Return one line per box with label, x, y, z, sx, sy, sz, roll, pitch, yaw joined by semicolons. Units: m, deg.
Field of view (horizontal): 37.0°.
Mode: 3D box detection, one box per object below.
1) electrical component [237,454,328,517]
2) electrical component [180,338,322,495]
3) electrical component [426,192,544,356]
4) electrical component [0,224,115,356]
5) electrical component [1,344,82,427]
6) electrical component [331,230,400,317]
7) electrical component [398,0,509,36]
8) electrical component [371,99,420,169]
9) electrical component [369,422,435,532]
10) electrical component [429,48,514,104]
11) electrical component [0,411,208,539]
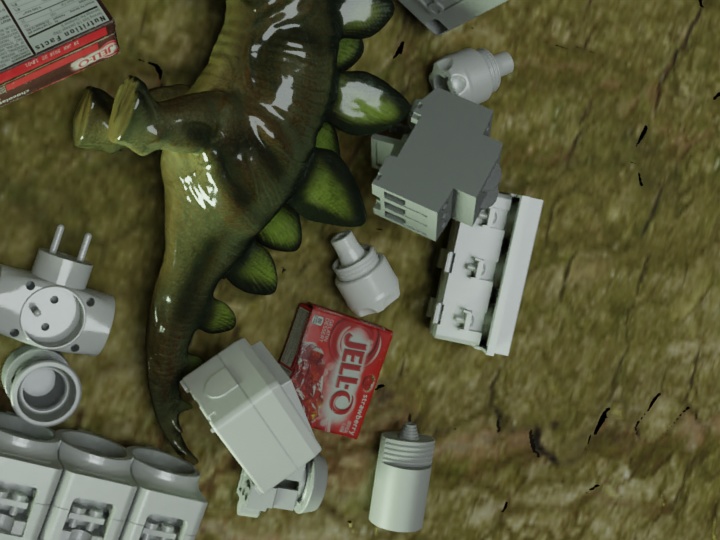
electrical component;-0.057;0.155;0.806;0.055;0.048;0.066;13;94;-19
electrical component;-0.069;0.102;0.742;0.061;0.062;0.096;-35;132;-9
electrical component;0.095;-0.002;0.836;0.063;0.078;0.121;12;95;-5
electrical component;-0.200;0.010;0.711;0.077;0.044;0.079;18;92;-27
electrical component;-0.212;0.075;0.711;0.045;0.055;0.045;-5;102;-24
electrical component;0.000;0.000;0.804;0.043;0.043;0.062;-36;111;-15
electrical component;0.061;-0.231;0.748;0.109;0.109;0.056;38;59;-26
electrical component;0.051;-0.089;0.796;0.081;0.042;0.063;16;67;8
electrical component;0.034;0.160;0.851;0.043;0.043;0.081;5;98;-26
electrical component;0.087;-0.148;0.818;0.062;0.043;0.043;-25;109;-21
electrical component;-0.188;0.145;0.717;0.150;0.089;0.061;20;91;-27
